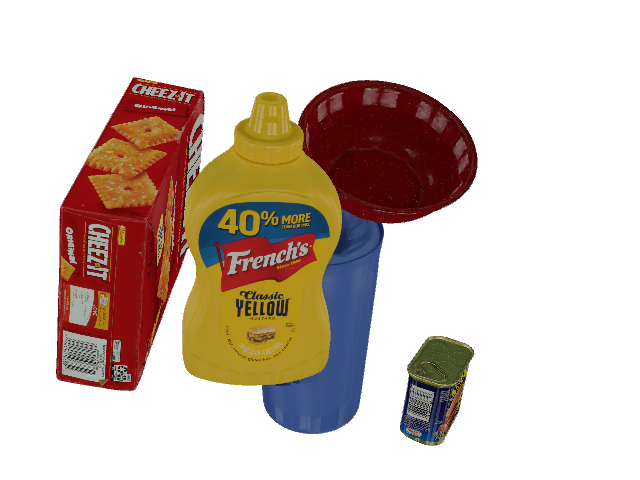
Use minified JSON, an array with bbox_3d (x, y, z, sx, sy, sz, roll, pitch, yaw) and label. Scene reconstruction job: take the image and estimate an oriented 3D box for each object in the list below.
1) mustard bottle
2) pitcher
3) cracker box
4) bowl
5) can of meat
[{"bbox_3d":[-0.036,-0.001,0.661,0.096,0.192,0.058,1,31,-8],"label":"mustard bottle"},{"bbox_3d":[-0.013,0.087,1.113,0.149,0.243,0.145,-7,34,-13],"label":"pitcher"},{"bbox_3d":[-0.148,-0.010,0.859,0.072,0.164,0.213,11,34,0],"label":"cracker box"},{"bbox_3d":[0.054,-0.068,0.949,0.162,0.162,0.055,0,-39,-14],"label":"bowl"},{"bbox_3d":[0.129,0.169,1.200,0.057,0.084,0.102,16,26,18],"label":"can of meat"}]
